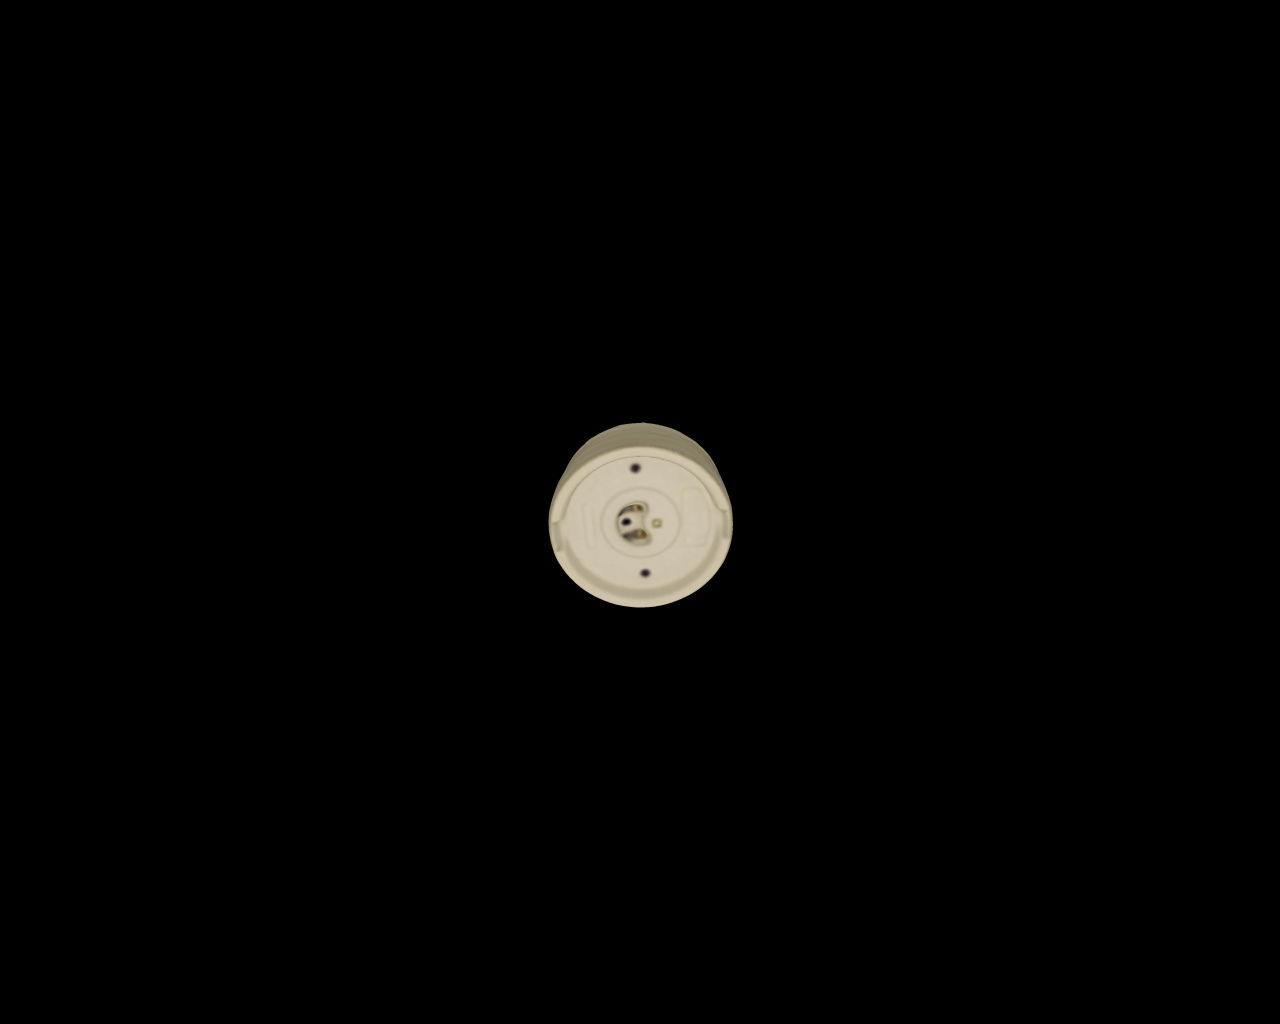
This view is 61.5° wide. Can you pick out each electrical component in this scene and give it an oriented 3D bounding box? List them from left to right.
[{"bbox_3d":[0.001,-0.003,0.650,0.108,0.108,0.060,0,27,0],"label":"electrical component"}]
